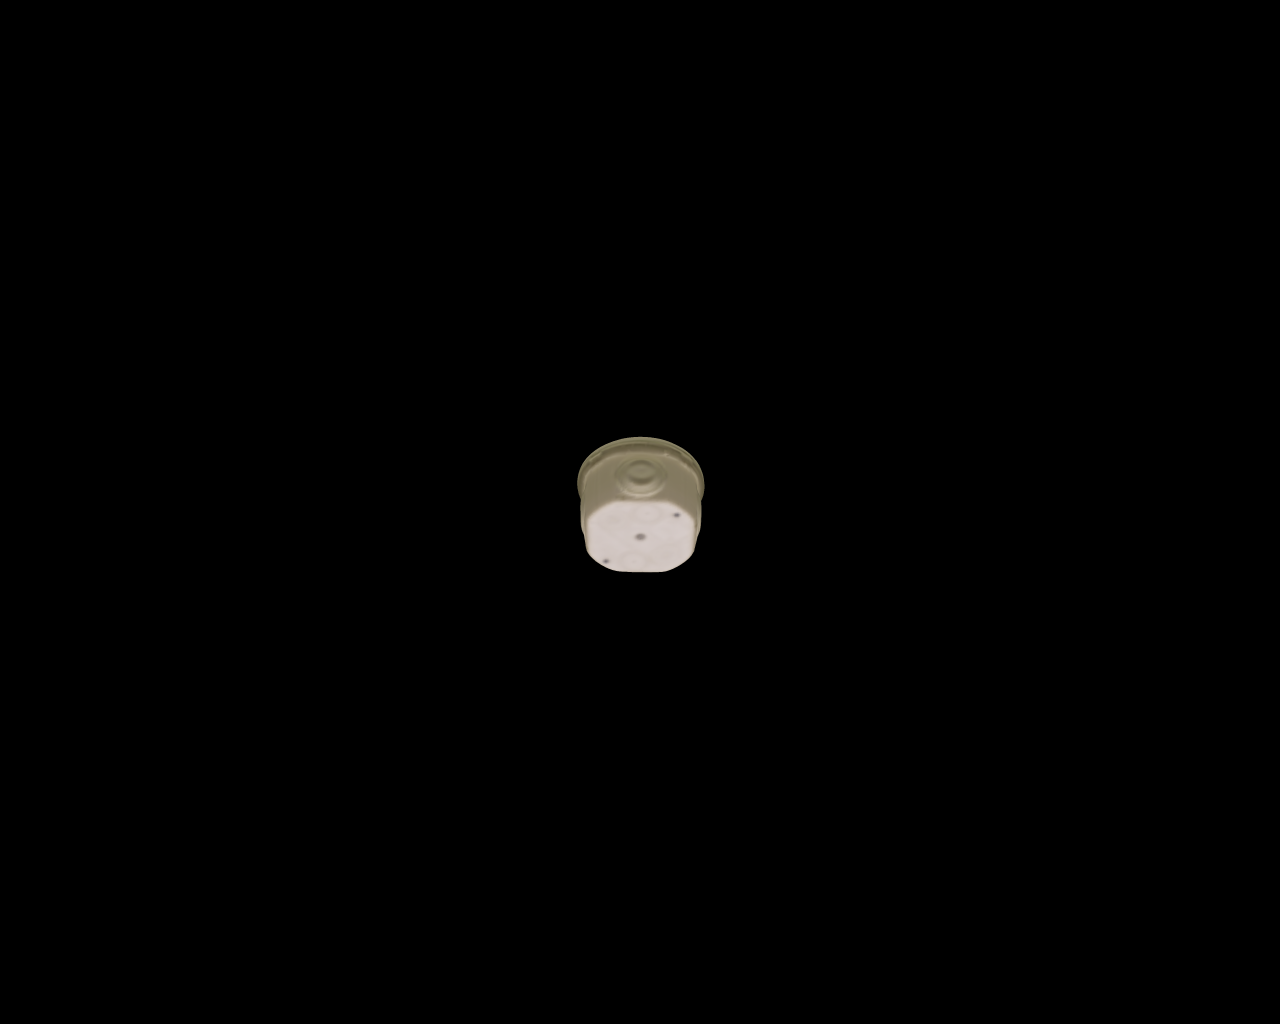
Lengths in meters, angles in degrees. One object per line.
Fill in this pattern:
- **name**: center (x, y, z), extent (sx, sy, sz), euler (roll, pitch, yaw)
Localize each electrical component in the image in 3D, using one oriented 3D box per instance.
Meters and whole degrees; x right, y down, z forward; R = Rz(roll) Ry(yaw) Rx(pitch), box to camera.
- **electrical component**: center (0.001, -0.003, 0.650), extent (0.080, 0.051, 0.080), euler (0, -43, 0)
